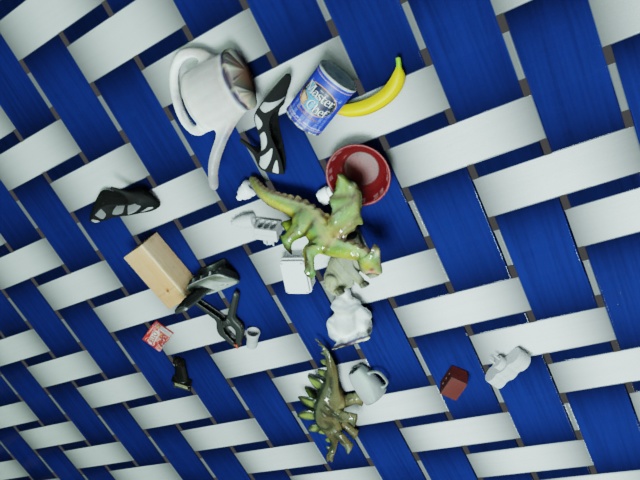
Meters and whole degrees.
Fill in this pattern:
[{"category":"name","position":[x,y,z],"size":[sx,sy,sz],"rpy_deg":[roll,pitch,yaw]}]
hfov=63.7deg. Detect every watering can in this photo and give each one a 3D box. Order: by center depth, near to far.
[{"category":"watering can","position":[-0.247,-0.314,1.251],"size":[0.222,0.105,0.347],"rpy_deg":[-20,92,26]}]

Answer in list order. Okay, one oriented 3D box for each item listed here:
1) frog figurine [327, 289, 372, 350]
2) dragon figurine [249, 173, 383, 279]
[{"category":"frog figurine","position":[0.077,0.217,1.461],"size":[0.136,0.122,0.161],"rpy_deg":[-26,71,35]},{"category":"dragon figurine","position":[0.004,-0.064,1.277],"size":[0.240,0.123,0.413],"rpy_deg":[-40,79,20]}]
